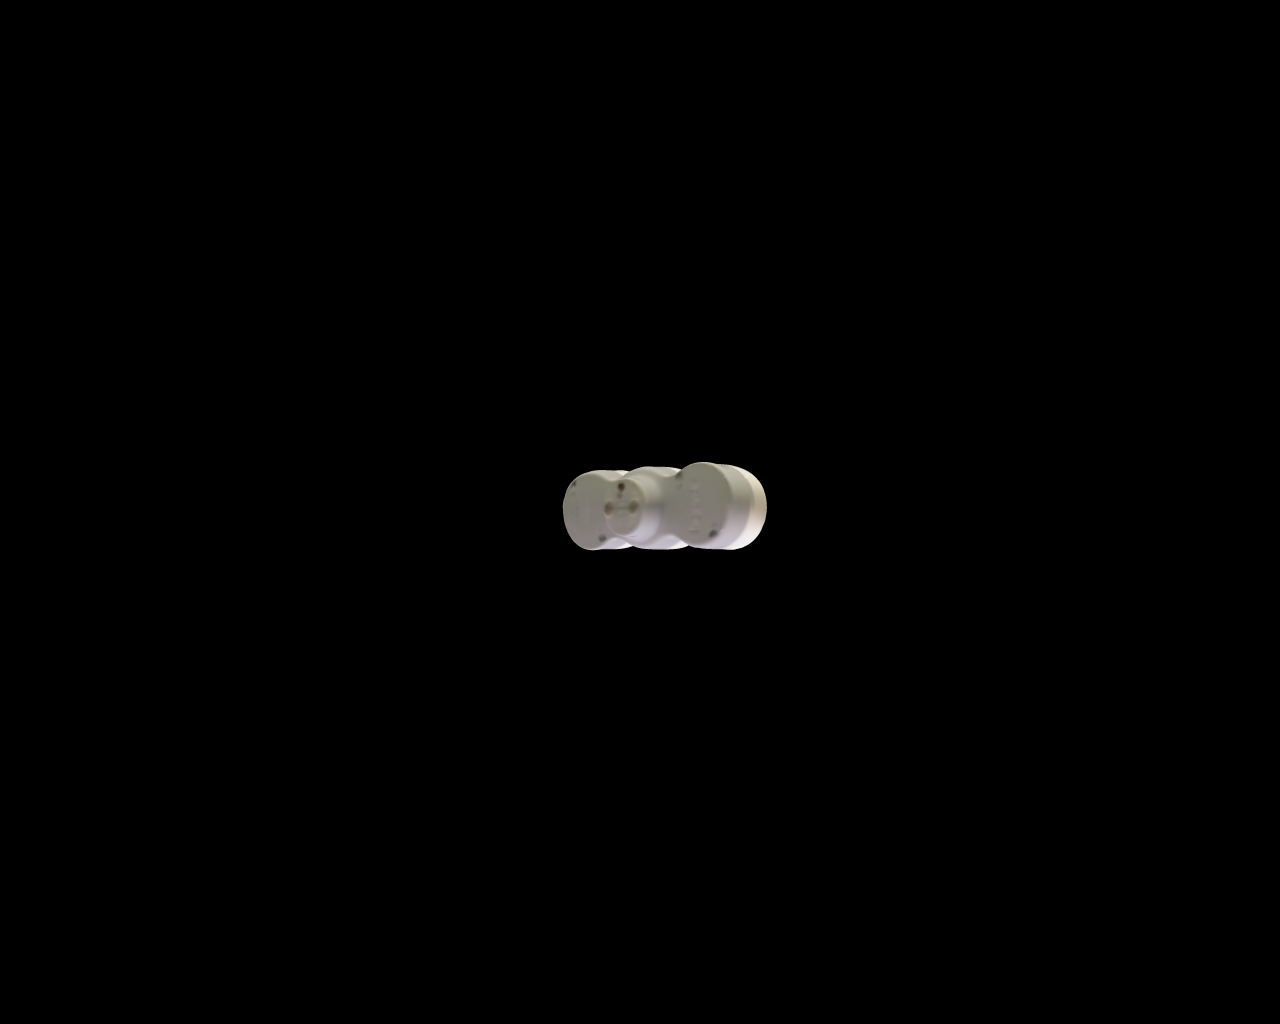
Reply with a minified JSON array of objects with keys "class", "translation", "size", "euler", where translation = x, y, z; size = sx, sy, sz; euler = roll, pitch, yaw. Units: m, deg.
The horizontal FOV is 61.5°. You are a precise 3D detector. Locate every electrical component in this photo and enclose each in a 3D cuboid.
[{"class":"electrical component","translation":[0.001,-0.003,0.650],"size":[0.138,0.052,0.074],"euler":[-2,-2,40]}]
